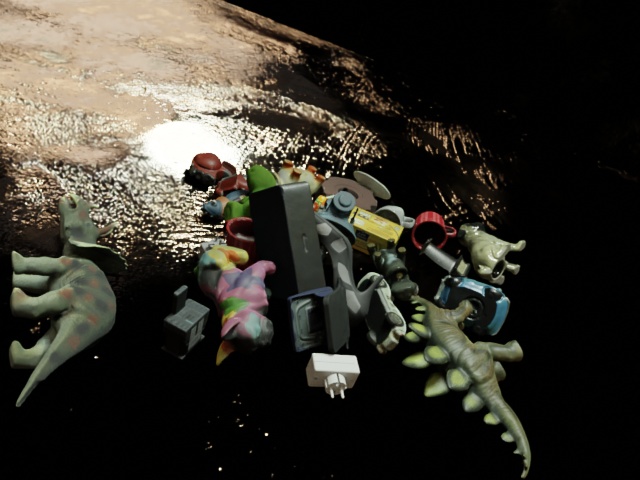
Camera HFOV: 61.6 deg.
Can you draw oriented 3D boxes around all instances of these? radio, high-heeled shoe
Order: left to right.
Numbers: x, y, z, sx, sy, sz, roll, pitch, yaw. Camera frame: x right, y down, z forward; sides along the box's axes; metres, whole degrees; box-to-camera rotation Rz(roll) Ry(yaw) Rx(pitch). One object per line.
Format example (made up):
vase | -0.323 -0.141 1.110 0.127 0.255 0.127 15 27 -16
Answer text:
radio | -0.069 0.004 1.080 0.073 0.229 0.131 -11 5 -38
high-heeled shoe | 0.015 0.059 1.088 0.249 0.145 0.086 45 3 5

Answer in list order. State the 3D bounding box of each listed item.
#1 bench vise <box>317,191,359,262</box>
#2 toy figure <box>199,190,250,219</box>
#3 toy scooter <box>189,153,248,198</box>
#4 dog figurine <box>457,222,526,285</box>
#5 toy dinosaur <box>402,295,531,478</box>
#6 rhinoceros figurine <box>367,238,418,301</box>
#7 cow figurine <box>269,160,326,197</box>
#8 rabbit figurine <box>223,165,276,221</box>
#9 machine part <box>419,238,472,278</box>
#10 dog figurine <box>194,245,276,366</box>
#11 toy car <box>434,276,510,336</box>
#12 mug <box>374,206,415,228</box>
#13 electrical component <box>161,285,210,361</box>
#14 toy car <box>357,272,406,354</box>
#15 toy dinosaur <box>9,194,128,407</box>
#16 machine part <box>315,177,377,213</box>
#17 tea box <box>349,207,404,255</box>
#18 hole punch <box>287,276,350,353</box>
bench vise | 0.007 0.001 1.213 0.129 0.223 0.240 28 63 -14
toy figure | -0.222 -0.084 1.295 0.058 0.064 0.154 44 38 15
toy scooter | -0.265 -0.158 1.377 0.184 0.075 0.135 27 32 5
dog figurine | 0.421 0.028 1.436 0.172 0.121 0.191 -7 27 -42
toy dinosaur | 0.277 0.240 1.031 0.198 0.104 0.472 -7 31 -23
rhinoceros figurine | 0.163 0.070 1.225 0.073 0.112 0.190 -12 25 -6
cow figurine | -0.089 -0.141 1.415 0.195 0.127 0.086 2 34 -49
rabbit figurine | -0.130 -0.096 1.273 0.159 0.121 0.170 31 49 -42
machine part | 0.326 0.050 1.388 0.139 0.039 0.084 33 43 5
dog figurine | -0.166 0.119 0.984 0.192 0.108 0.219 20 35 0
toy car | 0.347 0.145 1.218 0.162 0.109 0.103 22 7 26
mug | 0.201 -0.056 1.441 0.110 0.080 0.107 2 17 19
electrical component | -0.227 0.136 0.913 0.048 0.119 0.075 26 30 12
toy car | 0.122 0.146 1.109 0.056 0.073 0.202 27 26 -30
toy dinosaur | -0.406 0.100 0.891 0.192 0.131 0.405 -2 44 -28
machine part | 0.073 -0.114 1.495 0.179 0.056 0.179 14 32 -9
tea box | 0.116 -0.021 1.365 0.170 0.068 0.098 26 34 10
hole punch | 0.001 0.148 1.009 0.092 0.142 0.116 -8 2 23
